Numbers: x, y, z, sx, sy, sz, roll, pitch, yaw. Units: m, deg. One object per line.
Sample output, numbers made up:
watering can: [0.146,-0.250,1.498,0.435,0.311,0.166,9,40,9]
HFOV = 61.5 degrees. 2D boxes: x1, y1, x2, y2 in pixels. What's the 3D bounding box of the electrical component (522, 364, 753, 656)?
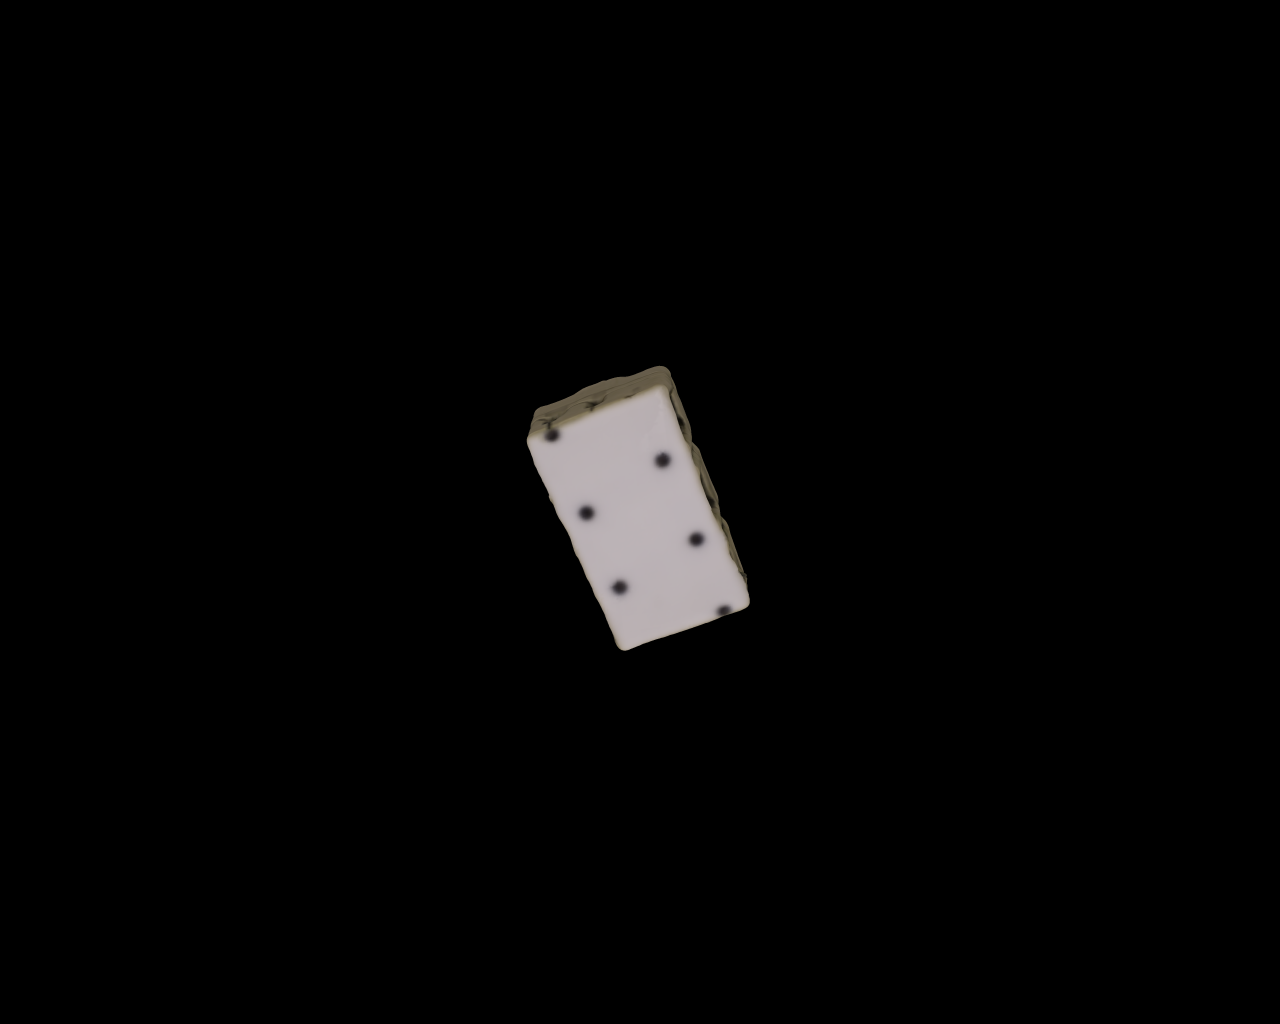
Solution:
electrical component: [0.001,-0.003,0.650,0.089,0.150,0.062,-19,20,7]
